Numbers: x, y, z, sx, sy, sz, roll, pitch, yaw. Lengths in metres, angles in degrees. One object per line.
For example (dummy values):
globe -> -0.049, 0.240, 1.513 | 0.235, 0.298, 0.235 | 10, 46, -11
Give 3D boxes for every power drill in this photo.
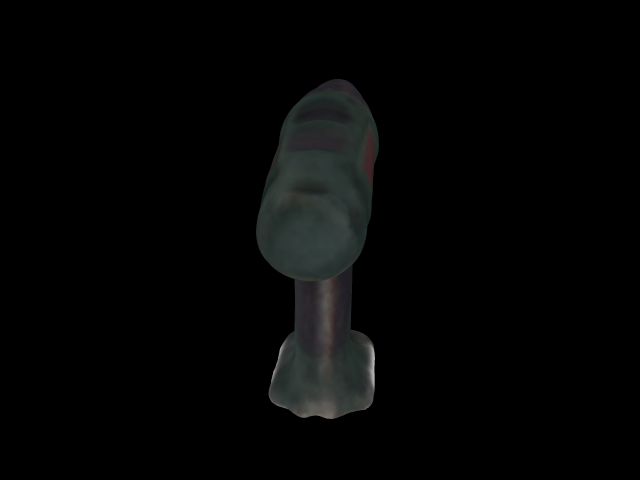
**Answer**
power drill -> 0.004, 0.001, 0.400 | 0.075, 0.208, 0.229 | 1, 20, 4
